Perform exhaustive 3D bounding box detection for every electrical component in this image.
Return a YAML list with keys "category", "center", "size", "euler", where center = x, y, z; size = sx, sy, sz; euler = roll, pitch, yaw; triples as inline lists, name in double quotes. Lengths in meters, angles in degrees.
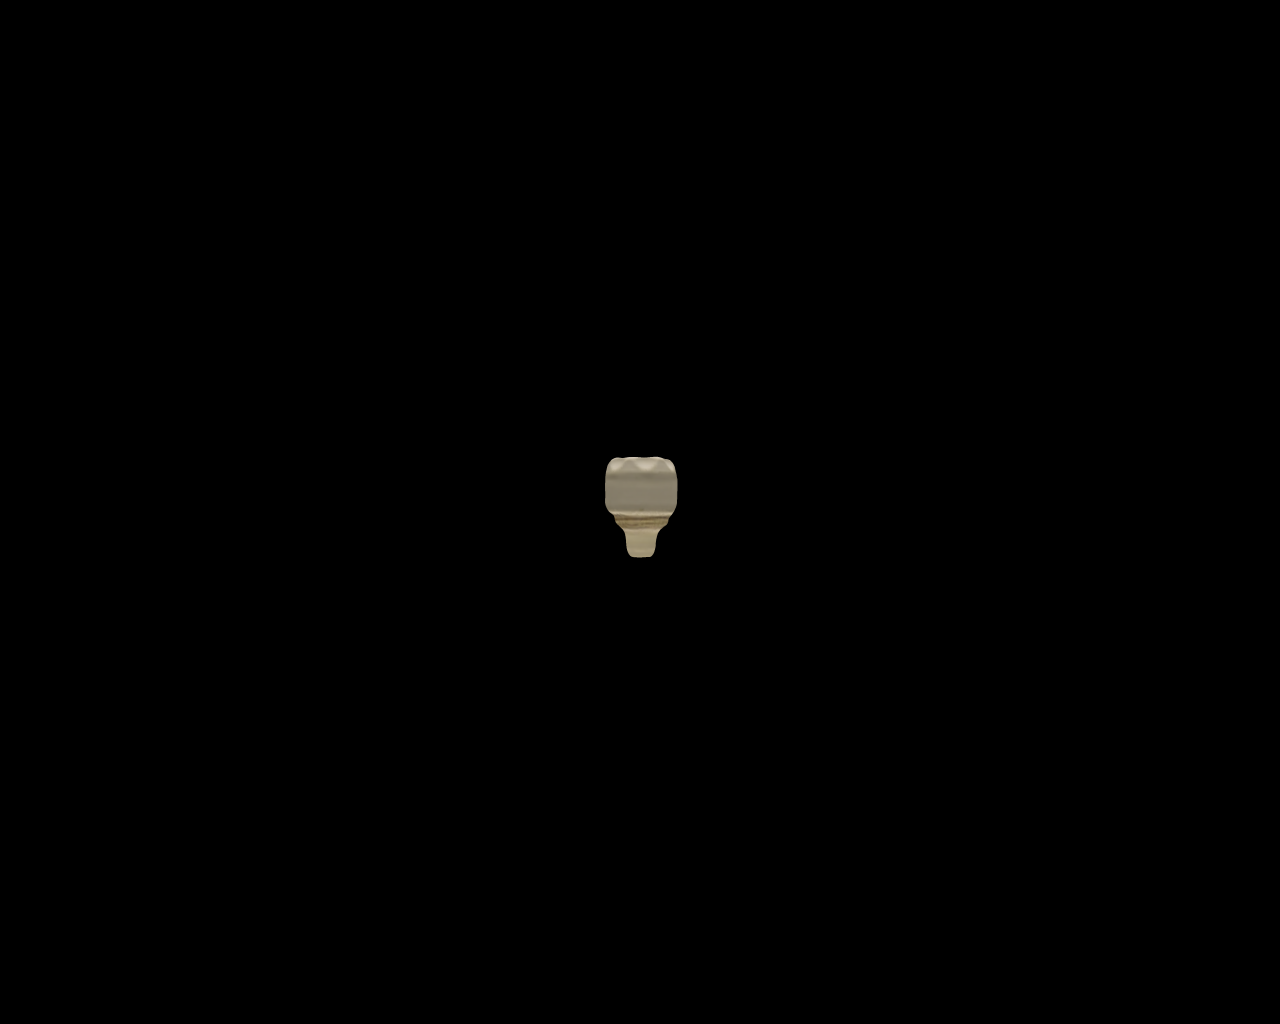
- category: "electrical component"
  center: [0.001, -0.003, 0.650]
  size: [0.043, 0.062, 0.043]
  euler: [0, 0, 0]
